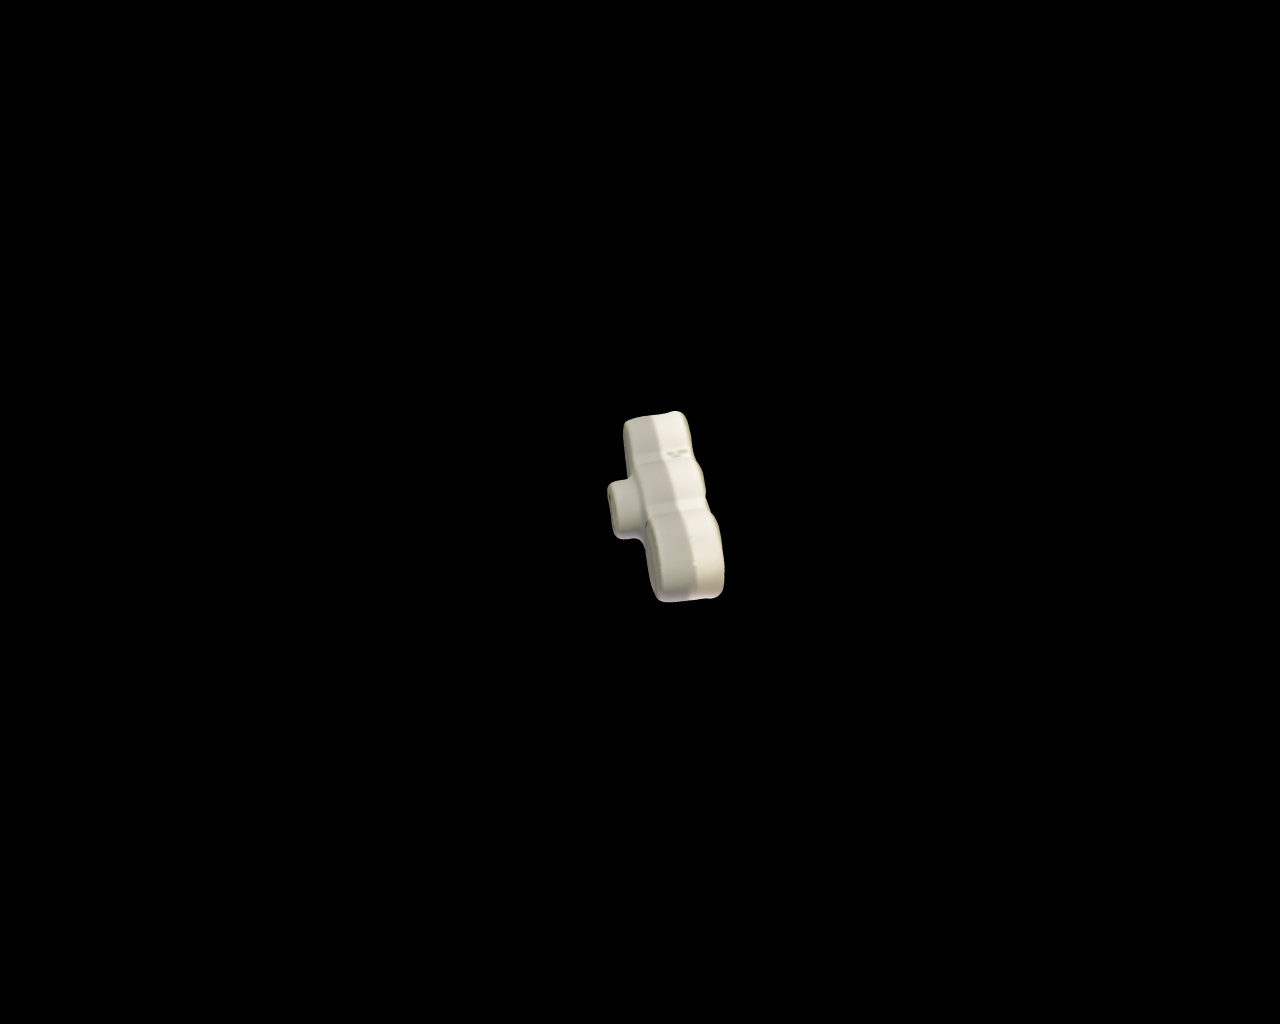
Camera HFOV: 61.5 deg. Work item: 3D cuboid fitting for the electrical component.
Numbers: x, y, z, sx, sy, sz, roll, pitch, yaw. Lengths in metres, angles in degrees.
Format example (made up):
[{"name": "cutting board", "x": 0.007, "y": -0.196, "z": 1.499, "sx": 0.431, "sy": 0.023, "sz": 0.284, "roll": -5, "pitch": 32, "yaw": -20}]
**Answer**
[{"name": "electrical component", "x": 0.001, "y": -0.003, "z": 0.650, "sx": 0.074, "sy": 0.138, "sz": 0.052, "roll": -7, "pitch": -43, "yaw": -7}]
